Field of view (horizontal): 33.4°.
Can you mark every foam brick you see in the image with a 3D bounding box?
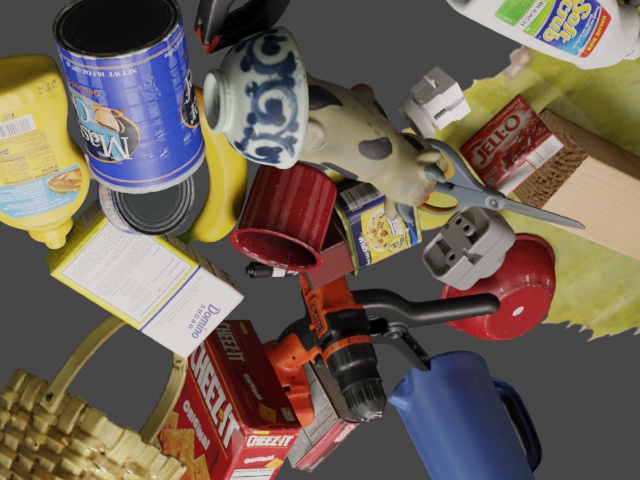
[{"bbox_3d":[-0.007,0.001,1.098,0.053,0.078,0.051,-27,142,-4],"label":"foam brick"}]

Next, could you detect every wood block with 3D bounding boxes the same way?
[{"bbox_3d":[0.310,-0.059,1.202,0.205,0.090,0.091,17,120,-39],"label":"wood block"}]

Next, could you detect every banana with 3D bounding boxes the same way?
[{"bbox_3d":[-0.102,-0.064,1.017,0.069,0.037,0.198,-9,133,-20],"label":"banana"}]

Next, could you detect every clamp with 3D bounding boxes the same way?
[{"bbox_3d":[0.086,0.103,1.259,0.209,0.036,0.165,8,141,-20],"label":"clamp"},{"bbox_3d":[-0.047,-0.229,0.889,0.171,0.039,0.120,-39,138,10],"label":"clamp"}]

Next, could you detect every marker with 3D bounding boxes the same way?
[{"bbox_3d":[-0.024,0.031,1.160,0.120,0.020,0.020,-2,130,-27],"label":"marker"}]

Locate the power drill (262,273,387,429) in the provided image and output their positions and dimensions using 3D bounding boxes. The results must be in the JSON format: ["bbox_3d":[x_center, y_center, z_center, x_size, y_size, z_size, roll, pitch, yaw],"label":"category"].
[{"bbox_3d":[-0.002,0.136,1.151,0.057,0.184,0.188,-1,149,-31],"label":"power drill"}]

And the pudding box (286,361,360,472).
[{"bbox_3d":[-0.014,0.201,1.255,0.039,0.113,0.090,23,117,-45],"label":"pudding box"}]

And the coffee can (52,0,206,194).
[{"bbox_3d":[-0.155,-0.124,0.885,0.102,0.103,0.140,-18,136,-12],"label":"coffee can"}]

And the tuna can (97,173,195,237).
[{"bbox_3d":[-0.159,-0.046,0.974,0.085,0.034,0.086,-1,92,-40],"label":"tuna can"}]

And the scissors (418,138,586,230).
[{"bbox_3d":[0.168,-0.058,1.083,0.016,0.202,0.096,-42,125,-41],"label":"scissors"}]

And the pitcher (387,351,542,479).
[{"bbox_3d":[0.201,0.268,1.337,0.149,0.243,0.145,-29,141,8],"label":"pitcher"}]

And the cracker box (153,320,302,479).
[{"bbox_3d":[-0.117,0.219,1.182,0.072,0.164,0.214,4,128,-33],"label":"cracker box"}]

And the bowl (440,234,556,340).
[{"bbox_3d":[0.230,0.071,1.307,0.162,0.055,0.162,-15,135,-16],"label":"bowl"}]

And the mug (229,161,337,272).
[{"bbox_3d":[-0.036,-0.022,1.037,0.093,0.081,0.117,22,158,-14],"label":"mug"}]

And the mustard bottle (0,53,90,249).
[{"bbox_3d":[-0.251,-0.065,0.921,0.096,0.058,0.191,-18,135,-11],"label":"mustard bottle"}]

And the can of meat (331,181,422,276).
[{"bbox_3d":[0.057,-0.022,1.126,0.084,0.057,0.102,-24,138,-9],"label":"can of meat"}]

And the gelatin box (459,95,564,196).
[{"bbox_3d":[0.199,-0.097,1.119,0.089,0.073,0.030,-42,135,15],"label":"gelatin box"}]

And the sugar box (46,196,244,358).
[{"bbox_3d":[-0.169,0.036,1.044,0.093,0.048,0.176,-46,127,8],"label":"sugar box"}]

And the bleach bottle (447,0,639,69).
[{"bbox_3d":[0.235,-0.228,1.025,0.250,0.068,0.103,12,124,-39],"label":"bleach bottle"}]
